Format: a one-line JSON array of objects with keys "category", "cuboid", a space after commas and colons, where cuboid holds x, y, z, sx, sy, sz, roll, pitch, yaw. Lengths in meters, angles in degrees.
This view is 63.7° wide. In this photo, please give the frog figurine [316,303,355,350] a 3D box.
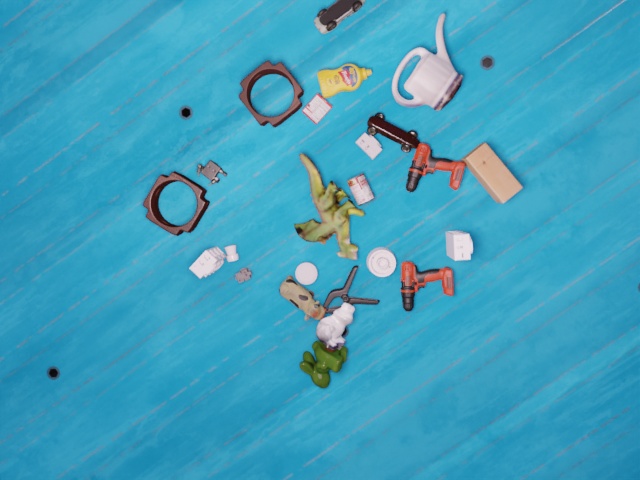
[{"category": "frog figurine", "cuboid": [0.055, 0.298, 1.858, 0.137, 0.159, 0.123, 7, 8, -43]}]

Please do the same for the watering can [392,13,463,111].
[{"category": "watering can", "cuboid": [0.408, -0.607, 1.820, 0.224, 0.347, 0.104, 35, 4, -1]}]

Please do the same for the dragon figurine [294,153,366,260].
[{"category": "dragon figurine", "cuboid": [0.006, -0.094, 1.864, 0.241, 0.410, 0.123, -46, -1, 12]}]
